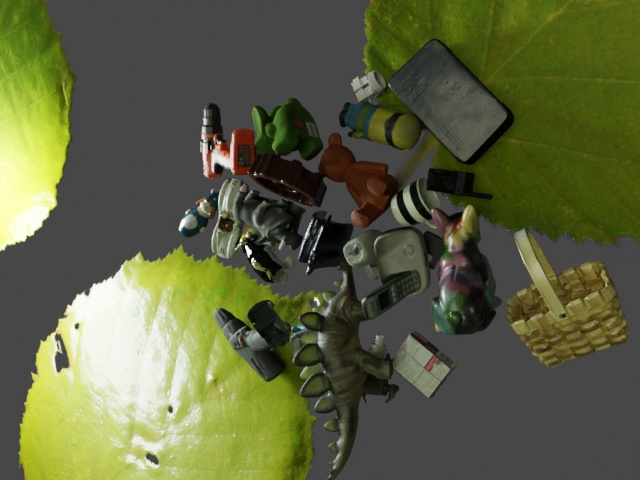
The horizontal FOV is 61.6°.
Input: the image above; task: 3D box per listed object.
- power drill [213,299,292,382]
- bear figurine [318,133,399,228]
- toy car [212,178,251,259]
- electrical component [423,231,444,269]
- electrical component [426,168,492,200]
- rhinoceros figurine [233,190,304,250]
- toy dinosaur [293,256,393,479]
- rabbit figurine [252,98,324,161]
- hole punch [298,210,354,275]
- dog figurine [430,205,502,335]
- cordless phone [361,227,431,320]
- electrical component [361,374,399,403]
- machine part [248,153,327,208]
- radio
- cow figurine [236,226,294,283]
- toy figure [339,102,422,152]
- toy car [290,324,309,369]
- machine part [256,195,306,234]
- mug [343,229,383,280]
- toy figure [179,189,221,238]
[{"bbox_3d":[-0.161,0.221,1.277,0.232,0.086,0.207,50,137,10],"label":"power drill"},{"bbox_3d":[0.065,-0.133,1.129,0.196,0.132,0.120,37,122,14],"label":"bear figurine"},{"bbox_3d":[-0.221,-0.053,1.330,0.074,0.056,0.201,17,103,27],"label":"toy car"},{"bbox_3d":[0.234,0.010,1.107,0.063,0.021,0.094,31,109,24],"label":"electrical component"},{"bbox_3d":[0.274,-0.109,1.045,0.119,0.075,0.047,12,100,32],"label":"electrical component"},{"bbox_3d":[-0.122,-0.043,1.226,0.190,0.073,0.112,28,109,21],"label":"rhinoceros figurine"},{"bbox_3d":[0.049,0.250,1.106,0.199,0.105,0.471,-6,66,7],"label":"toy dinosaur"},{"bbox_3d":[-0.102,-0.234,1.220,0.170,0.121,0.159,-30,76,42],"label":"rabbit figurine"},{"bbox_3d":[-0.002,-0.004,1.188,0.092,0.115,0.142,32,109,31],"label":"hole punch"},{"bbox_3d":[0.262,0.046,1.014,0.109,0.191,0.219,-5,107,35],"label":"dog figurine"},{"bbox_3d":[0.132,0.063,1.059,0.089,0.184,0.146,6,115,44],"label":"cordless phone"},{"bbox_3d":[0.122,0.317,1.186,0.102,0.045,0.078,-10,61,26],"label":"electrical component"},{"bbox_3d":[-0.068,-0.130,1.175,0.180,0.179,0.056,18,81,26],"label":"machine part"},{"bbox_3d":[0.255,-0.268,1.043,0.131,0.073,0.230,-45,75,23],"label":"radio"},{"bbox_3d":[-0.146,0.032,1.274,0.167,0.098,0.068,44,118,22],"label":"cow figurine"},{"bbox_3d":[0.122,-0.235,1.108,0.180,0.089,0.082,25,113,22],"label":"toy figure"},{"bbox_3d":[-0.008,0.239,1.215,0.162,0.103,0.109,-17,87,31],"label":"toy car"},{"bbox_3d":[-0.102,-0.066,1.276,0.139,0.039,0.084,26,112,23],"label":"machine part"},{"bbox_3d":[0.097,0.033,1.136,0.081,0.107,0.109,-20,83,30],"label":"mug"},{"bbox_3d":[-0.300,-0.067,1.375,0.064,0.058,0.154,38,115,-22],"label":"toy figure"}]
